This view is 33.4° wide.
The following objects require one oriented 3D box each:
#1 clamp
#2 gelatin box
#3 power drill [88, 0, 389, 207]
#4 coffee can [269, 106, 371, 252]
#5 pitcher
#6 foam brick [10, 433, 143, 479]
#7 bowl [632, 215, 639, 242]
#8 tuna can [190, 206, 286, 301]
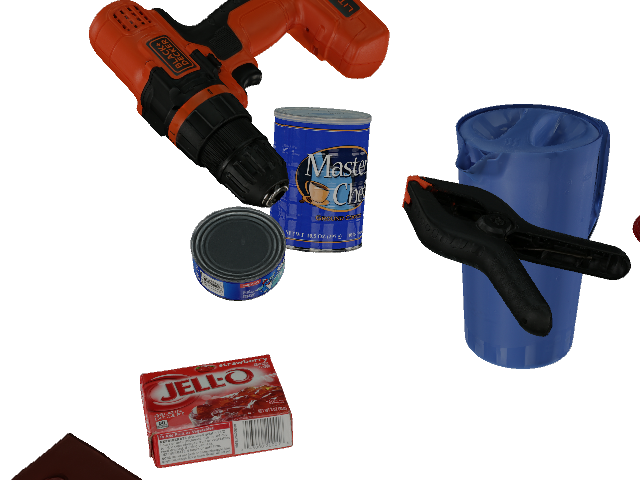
[{"bbox_3d":[0.137,0.000,0.776,0.120,0.039,0.172,-14,44,-39],"label":"clamp"},{"bbox_3d":[-0.068,0.107,0.681,0.089,0.030,0.073,-7,24,-11],"label":"gelatin box"},{"bbox_3d":[-0.040,-0.121,0.749,0.187,0.184,0.057,-31,-19,-36],"label":"power drill"},{"bbox_3d":[-0.002,-0.067,1.133,0.103,0.140,0.103,3,12,-1],"label":"coffee can"},{"bbox_3d":[0.205,-0.005,1.037,0.149,0.243,0.145,1,27,8],"label":"pitcher"},{"bbox_3d":[-0.094,0.130,0.449,0.078,0.051,0.052,24,45,30],"label":"foam brick"},{"bbox_3d":[0.417,0.016,1.148,0.162,0.055,0.162,-1,25,0],"label":"bowl"},{"bbox_3d":[-0.074,0.012,0.968,0.086,0.086,0.034,0,-39,-2],"label":"tuna can"}]
